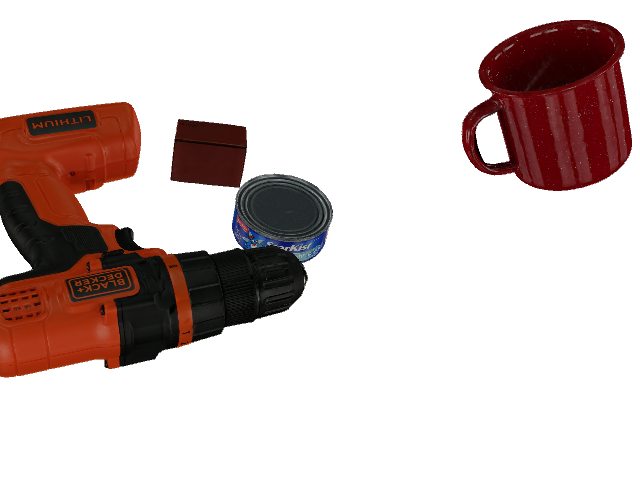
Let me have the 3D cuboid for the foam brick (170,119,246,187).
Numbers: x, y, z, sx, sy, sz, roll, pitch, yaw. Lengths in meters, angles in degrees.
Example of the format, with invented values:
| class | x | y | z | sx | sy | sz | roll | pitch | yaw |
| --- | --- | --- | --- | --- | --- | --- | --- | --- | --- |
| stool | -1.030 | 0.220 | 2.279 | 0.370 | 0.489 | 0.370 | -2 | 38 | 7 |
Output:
| class | x | y | z | sx | sy | sz | roll | pitch | yaw |
| --- | --- | --- | --- | --- | --- | --- | --- | --- | --- |
| foam brick | -0.121 | -0.095 | 1.160 | 0.078 | 0.051 | 0.053 | 6 | 30 | -6 |

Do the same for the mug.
| class | x | y | z | sx | sy | sz | roll | pitch | yaw |
| --- | --- | --- | --- | --- | --- | --- | --- | --- | --- |
| mug | 0.148 | -0.081 | 0.701 | 0.117 | 0.081 | 0.093 | -27 | 34 | -7 |

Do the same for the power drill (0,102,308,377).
| class | x | y | z | sx | sy | sz | roll | pitch | yaw |
| --- | --- | --- | --- | --- | --- | --- | --- | --- | --- |
| power drill | -0.120 | -0.008 | 0.632 | 0.184 | 0.057 | 0.188 | -10 | 43 | -21 |

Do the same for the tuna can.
| class | x | y | z | sx | sy | sz | roll | pitch | yaw |
| --- | --- | --- | --- | --- | --- | --- | --- | --- | --- |
| tuna can | -0.034 | -0.018 | 0.935 | 0.086 | 0.034 | 0.086 | 8 | 42 | -7 |
